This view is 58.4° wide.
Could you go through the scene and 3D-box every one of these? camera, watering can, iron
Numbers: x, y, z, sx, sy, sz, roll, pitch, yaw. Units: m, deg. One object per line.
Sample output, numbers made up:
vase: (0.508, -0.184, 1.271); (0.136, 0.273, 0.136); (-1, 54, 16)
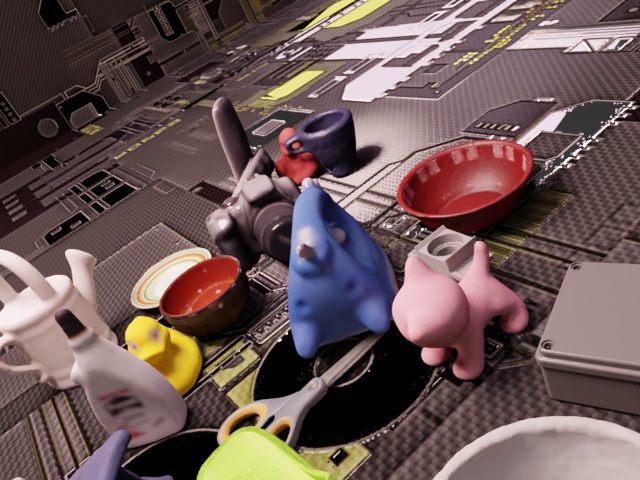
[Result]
camera: (-0.078, -0.023, 0.783); (0.143, 0.101, 0.136); (-30, 30, -6)
watering can: (-0.351, 0.085, 0.730); (0.100, 0.194, 0.173); (-18, 31, 15)
iron: (0.006, 0.002, 0.636); (0.118, 0.142, 0.258); (-21, 30, 10)

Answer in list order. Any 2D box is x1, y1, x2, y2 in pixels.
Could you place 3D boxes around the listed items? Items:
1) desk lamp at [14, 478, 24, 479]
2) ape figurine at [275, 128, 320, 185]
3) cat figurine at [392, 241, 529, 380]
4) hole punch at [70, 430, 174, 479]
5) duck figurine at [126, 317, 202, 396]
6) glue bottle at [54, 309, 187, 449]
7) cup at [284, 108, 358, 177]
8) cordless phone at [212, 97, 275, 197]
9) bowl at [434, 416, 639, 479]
desk lamp: (-0.346, 0.238, 0.461); (0.118, 0.214, 0.202); (-34, 30, -13)
ape figurine: (-0.041, -0.142, 0.954); (0.077, 0.092, 0.076); (-4, 36, 34)
cat figurine: (0.113, 0.055, 0.493); (0.128, 0.118, 0.067); (-41, 33, -24)
hole punch: (-0.188, 0.231, 0.475); (0.101, 0.091, 0.108); (-22, 30, 8)
duck figurine: (-0.186, 0.122, 0.651); (0.077, 0.086, 0.104); (-29, 30, -5)
glue bottle: (-0.203, 0.132, 0.560); (0.078, 0.173, 0.037); (-23, 30, 5)
cup: (0.010, -0.144, 0.913); (0.117, 0.095, 0.091); (-24, 30, 5)
cordless phone: (-0.134, -0.117, 0.891); (0.094, 0.185, 0.147); (-16, 31, 17)
bowl: (0.137, 0.185, 0.310); (0.167, 0.075, 0.167); (-19, 30, 12)
